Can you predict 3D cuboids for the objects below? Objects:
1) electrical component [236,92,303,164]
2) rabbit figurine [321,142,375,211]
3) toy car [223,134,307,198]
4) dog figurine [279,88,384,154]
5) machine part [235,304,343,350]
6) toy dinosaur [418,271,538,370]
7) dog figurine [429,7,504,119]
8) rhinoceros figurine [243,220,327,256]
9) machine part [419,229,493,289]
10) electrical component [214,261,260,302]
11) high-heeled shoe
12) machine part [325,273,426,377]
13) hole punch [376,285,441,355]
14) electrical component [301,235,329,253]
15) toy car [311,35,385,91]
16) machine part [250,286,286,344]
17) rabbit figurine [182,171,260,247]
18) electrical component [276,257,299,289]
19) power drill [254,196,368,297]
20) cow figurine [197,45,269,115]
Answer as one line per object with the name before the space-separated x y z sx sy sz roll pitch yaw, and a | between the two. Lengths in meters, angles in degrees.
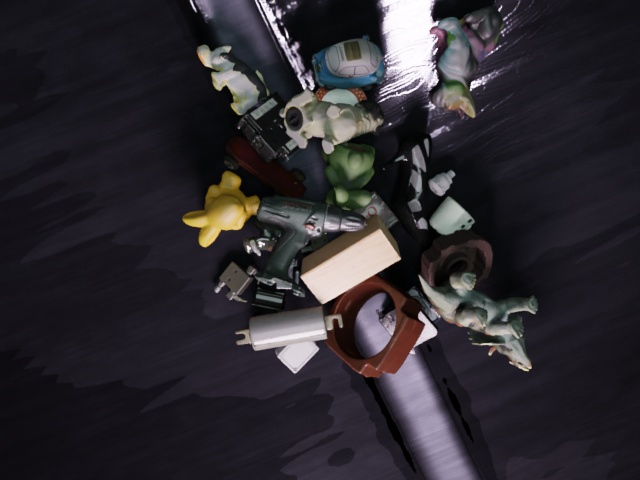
electrical component | -0.098 -0.235 1.169 0.115 0.058 0.134 -42 96 -27
rabbit figurine | 0.065 -0.123 1.193 0.121 0.159 0.170 7 113 -17
toy car | -0.122 -0.157 1.205 0.202 0.053 0.089 36 73 -11
dog figurine | 0.029 -0.266 1.160 0.172 0.190 0.121 35 124 21
machine part | -0.070 0.196 1.206 0.243 0.079 0.079 -10 99 1
toy dinosaur | 0.338 0.157 1.213 0.404 0.192 0.131 28 64 -17
dog figurine | 0.327 -0.384 1.195 0.192 0.108 0.219 -17 104 -6
rhinoceros figurine | -0.080 -0.019 1.205 0.190 0.073 0.112 -14 83 -5
machine part | 0.315 0.056 1.248 0.179 0.056 0.179 -10 128 -13
electrical component | -0.187 0.095 1.242 0.078 0.045 0.102 34 91 19
high-heeled shoe | 0.235 -0.118 1.244 0.145 0.086 0.248 -32 108 -16
machine part | 0.121 0.188 1.206 0.087 0.201 0.201 29 94 -45
hole punch | 0.216 0.185 1.282 0.116 0.092 0.142 -37 99 31
electrical component | -0.003 -0.004 1.255 0.094 0.021 0.063 -13 100 -5
toy car | 0.067 -0.386 1.153 0.162 0.103 0.109 -7 82 -10
machine part | -0.128 0.183 1.263 0.084 0.039 0.138 13 95 -13
rabbit figurine | -0.211 -0.067 1.149 0.162 0.173 0.121 -32 104 -5
electrical component | -0.075 0.074 1.210 0.048 0.119 0.074 2 100 -7
power drill | -0.035 0.011 1.124 0.232 0.086 0.207 18 83 2
cow figurine | -0.187 -0.360 1.160 0.098 0.068 0.167 -37 104 -6
